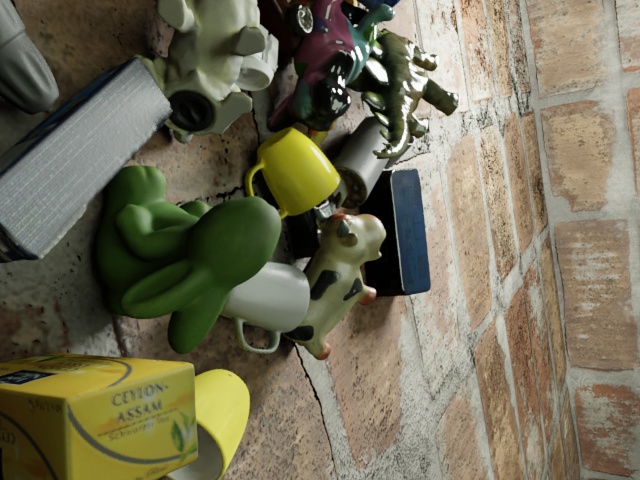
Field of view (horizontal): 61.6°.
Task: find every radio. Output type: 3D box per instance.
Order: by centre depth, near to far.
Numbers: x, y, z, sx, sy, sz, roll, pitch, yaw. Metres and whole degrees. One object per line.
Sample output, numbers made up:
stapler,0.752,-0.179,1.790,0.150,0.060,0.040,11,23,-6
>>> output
radio,0.134,-0.013,0.962,0.131,0.073,0.229,-8,91,-56

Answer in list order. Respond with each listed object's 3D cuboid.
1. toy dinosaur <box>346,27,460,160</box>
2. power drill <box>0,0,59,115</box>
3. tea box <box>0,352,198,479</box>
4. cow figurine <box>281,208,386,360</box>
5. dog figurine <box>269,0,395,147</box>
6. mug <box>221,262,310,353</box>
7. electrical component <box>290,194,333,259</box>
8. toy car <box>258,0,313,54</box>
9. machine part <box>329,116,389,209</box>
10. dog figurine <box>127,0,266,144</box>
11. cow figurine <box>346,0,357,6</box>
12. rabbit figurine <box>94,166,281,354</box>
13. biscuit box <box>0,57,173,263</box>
toy dinosaur,0.116,-0.249,0.866,0.198,0.105,0.472,25,37,-24
power drill,-0.247,-0.238,0.399,0.231,0.086,0.207,49,55,-40
tea box,-0.176,0.120,0.364,0.098,0.170,0.068,0,87,-58
cow figurine,0.011,0.046,0.697,0.195,0.086,0.127,-50,130,-6
dog figurine,-0.005,-0.243,0.751,0.108,0.192,0.219,20,98,-37
mug,-0.078,0.072,0.618,0.107,0.081,0.109,20,74,-42
electrical component,-0.002,-0.002,0.767,0.075,0.048,0.119,-42,121,-51
toy car,-0.084,-0.319,0.646,0.201,0.089,0.053,57,44,-35
machine part,0.068,-0.128,0.867,0.079,0.079,0.243,64,37,-29
dog figurine,-0.118,-0.217,0.577,0.121,0.172,0.191,27,38,-23
cow figurine,0.028,-0.440,0.862,0.098,0.068,0.167,-42,122,-59
rabbit figurine,-0.118,0.007,0.469,0.121,0.170,0.159,50,45,-41
biscuit box,-0.205,-0.073,0.448,0.062,0.059,0.203,59,41,-33
